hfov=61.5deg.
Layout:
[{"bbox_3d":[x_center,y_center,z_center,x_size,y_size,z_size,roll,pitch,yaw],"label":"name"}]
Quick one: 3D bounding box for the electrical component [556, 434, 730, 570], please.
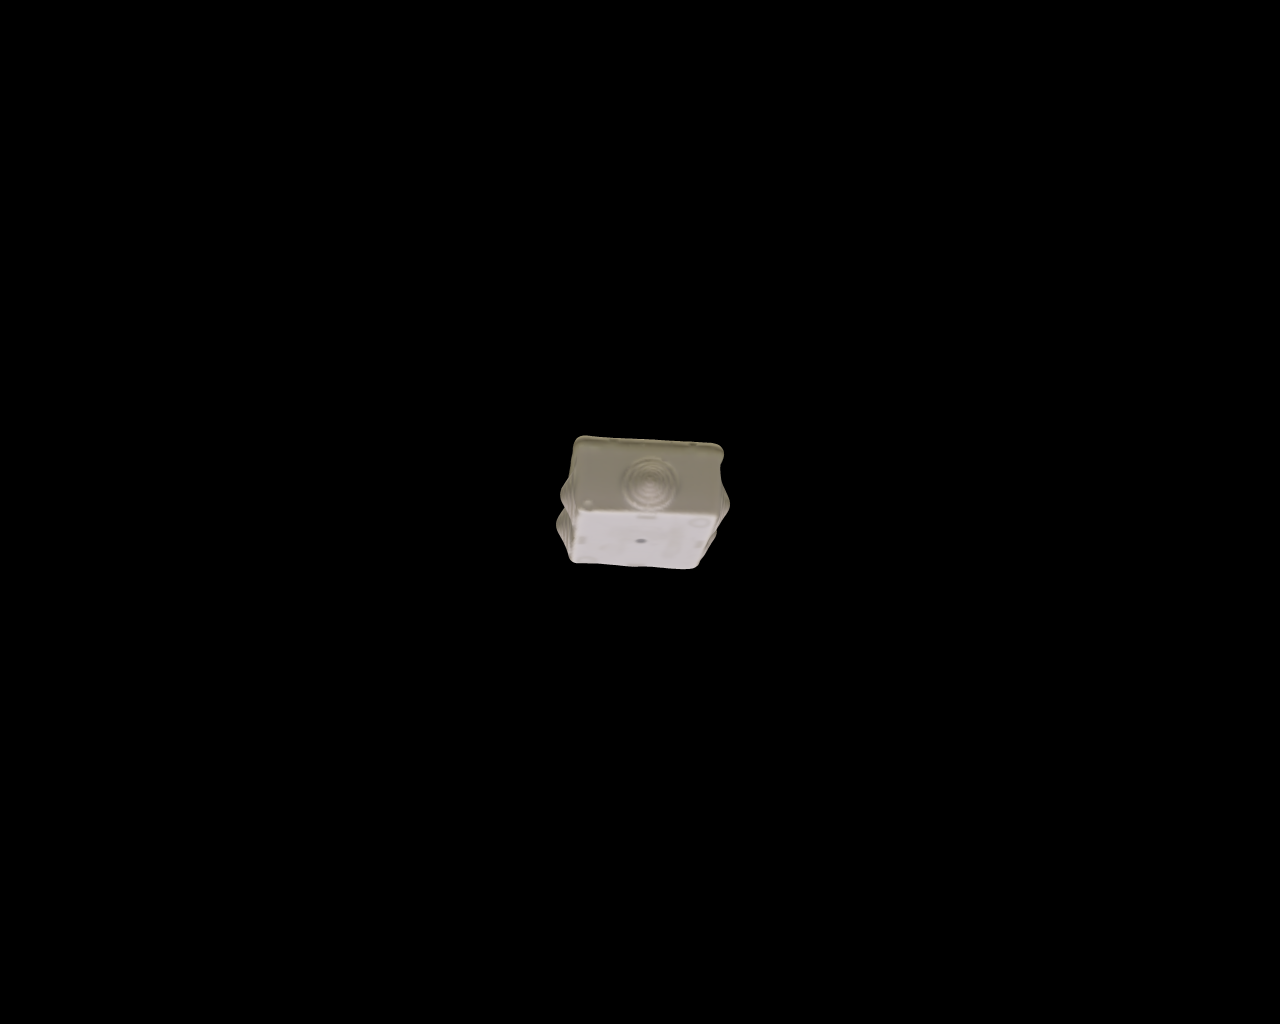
[{"bbox_3d":[0.001,-0.003,0.650,0.100,0.048,0.099,3,-26,-7],"label":"electrical component"}]
